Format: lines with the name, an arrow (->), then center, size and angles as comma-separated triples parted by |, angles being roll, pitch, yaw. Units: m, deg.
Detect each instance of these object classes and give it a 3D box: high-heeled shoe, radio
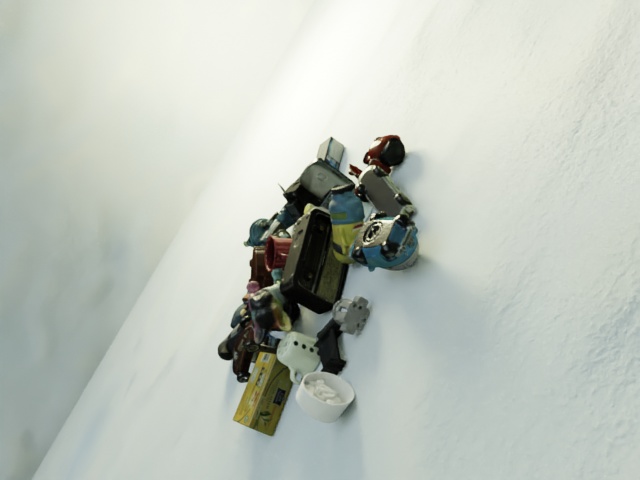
high-heeled shoe -> -0.194, 0.253, 1.517 | 0.249, 0.086, 0.145 | -40, -6, 2
radio -> -0.005, 0.046, 1.270 | 0.073, 0.131, 0.229 | -34, 35, 50

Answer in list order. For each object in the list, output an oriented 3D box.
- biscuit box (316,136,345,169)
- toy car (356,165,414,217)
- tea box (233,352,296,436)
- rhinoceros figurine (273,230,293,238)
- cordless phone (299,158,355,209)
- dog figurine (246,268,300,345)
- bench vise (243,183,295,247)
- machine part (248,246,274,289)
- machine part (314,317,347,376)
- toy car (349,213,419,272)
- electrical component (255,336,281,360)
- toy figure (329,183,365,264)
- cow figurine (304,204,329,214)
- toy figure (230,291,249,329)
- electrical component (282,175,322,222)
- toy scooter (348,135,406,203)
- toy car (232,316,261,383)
biscuit box -> 0.018, -0.214, 1.619 | 0.063, 0.059, 0.203 | -28, 38, 47
toy car -> 0.145, -0.097, 1.209 | 0.073, 0.056, 0.202 | -48, 43, 18
tea box -> -0.124, 0.349, 1.232 | 0.098, 0.068, 0.169 | -11, 53, 60
rhinoceros figurine -> -0.090, 0.036, 1.499 | 0.073, 0.111, 0.190 | -16, 42, -9
cordless phone -> -0.007, -0.111, 1.437 | 0.184, 0.146, 0.089 | -57, 17, -2
dog figurine -> -0.107, 0.179, 1.259 | 0.108, 0.191, 0.219 | -21, 28, 2
bench vise -> -0.159, -0.036, 1.691 | 0.241, 0.128, 0.224 | -24, 37, 47
machine part -> -0.167, 0.104, 1.522 | 0.179, 0.056, 0.179 | -178, 90, -77
machine part -> 0.022, 0.223, 1.132 | 0.084, 0.039, 0.139 | -43, 27, 22
toy car -> 0.142, 0.012, 1.062 | 0.162, 0.103, 0.109 | -5, 53, 56
electrical component -> -0.130, 0.285, 1.332 | 0.063, 0.021, 0.094 | 7, 68, 24
toy figure -> 0.063, -0.035, 1.223 | 0.089, 0.082, 0.180 | -168, 66, -72
cow figurine -> -0.004, -0.004, 1.400 | 0.068, 0.098, 0.167 | 29, 107, 62
toy figure -> -0.216, 0.199, 1.602 | 0.064, 0.057, 0.154 | -12, 46, 52
electrical component -> -0.039, -0.110, 1.496 | 0.058, 0.114, 0.134 | -13, 32, 45
toy scooter -> 0.129, -0.189, 1.348 | 0.183, 0.075, 0.135 | -59, 32, 7
toy car -> -0.188, 0.271, 1.328 | 0.202, 0.053, 0.089 | 108, 155, -43
